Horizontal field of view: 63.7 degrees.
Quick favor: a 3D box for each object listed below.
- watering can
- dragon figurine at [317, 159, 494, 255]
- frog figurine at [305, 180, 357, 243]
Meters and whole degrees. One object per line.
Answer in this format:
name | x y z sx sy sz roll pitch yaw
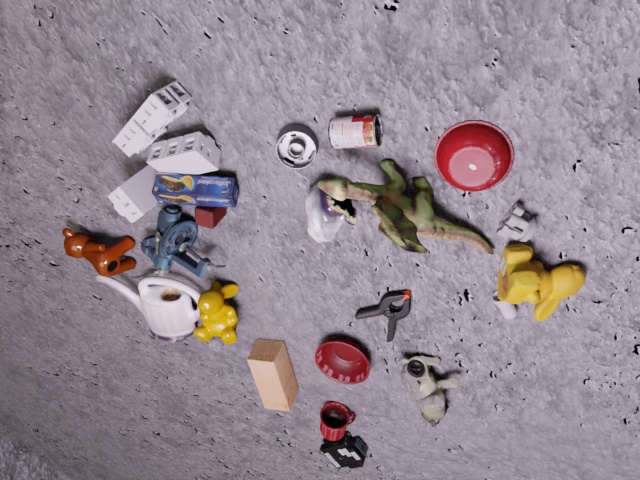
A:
watering can | -0.498 0.196 1.554 0.348 0.106 0.219 6 123 13
dragon figurine | 0.186 -0.035 1.067 0.411 0.247 0.120 30 123 3
frog figurine | 0.004 -0.060 1.199 0.157 0.123 0.139 -35 71 43
